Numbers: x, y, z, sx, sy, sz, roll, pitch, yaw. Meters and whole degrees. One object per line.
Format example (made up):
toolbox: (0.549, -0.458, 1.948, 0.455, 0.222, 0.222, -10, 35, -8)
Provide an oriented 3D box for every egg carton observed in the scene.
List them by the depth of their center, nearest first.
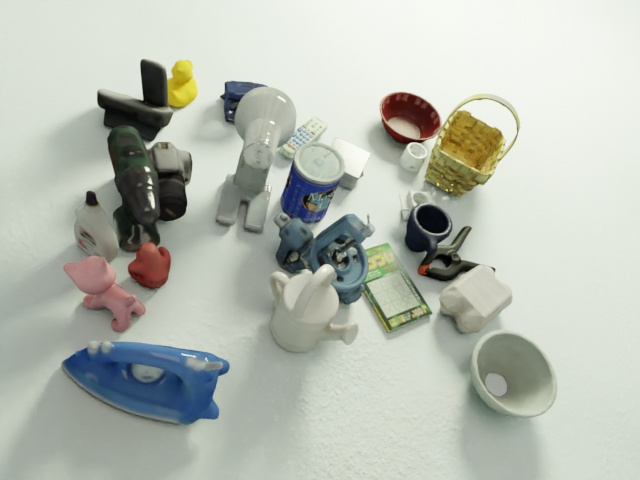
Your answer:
egg carton: (0.312, 0.117, 1.146, 0.151, 0.069, 0.107, -32, 71, -32)

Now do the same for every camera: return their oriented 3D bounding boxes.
camera: (-0.308, -0.111, 1.085, 0.143, 0.100, 0.136, -5, 59, -20)

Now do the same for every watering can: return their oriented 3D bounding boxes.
watering can: (-0.012, 0.111, 0.971, 0.173, 0.194, 0.101, 21, 53, -2)

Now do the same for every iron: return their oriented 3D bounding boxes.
iron: (-0.267, 0.192, 0.869, 0.258, 0.141, 0.118, 13, 54, -9)

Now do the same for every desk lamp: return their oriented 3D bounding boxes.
desk lamp: (-0.121, -0.158, 1.106, 0.118, 0.213, 0.203, 12, 54, -9)

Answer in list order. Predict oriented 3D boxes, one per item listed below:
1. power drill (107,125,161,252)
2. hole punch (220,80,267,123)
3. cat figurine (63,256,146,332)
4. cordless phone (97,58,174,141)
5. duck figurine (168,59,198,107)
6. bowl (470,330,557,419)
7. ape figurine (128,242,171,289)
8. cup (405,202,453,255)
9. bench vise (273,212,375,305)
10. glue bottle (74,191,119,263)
power drill: (-0.317, -0.073, 0.990, 0.076, 0.208, 0.229, -11, 61, -23)
hole punch: (-0.164, -0.322, 1.279, 0.109, 0.091, 0.101, 1, 57, -17)
cat figurine: (-0.350, 0.076, 0.936, 0.127, 0.117, 0.067, 33, 54, 6)
cordless phone: (-0.368, -0.301, 1.142, 0.148, 0.185, 0.094, 14, 54, -8)
duck figurine: (-0.306, -0.352, 1.258, 0.077, 0.086, 0.104, 21, 53, -3)
bowl: (0.345, 0.256, 1.059, 0.168, 0.074, 0.167, 8, 55, -12)
ape figurine: (-0.295, 0.037, 0.995, 0.078, 0.092, 0.076, -12, 61, -24)
cup: (0.216, -0.005, 1.182, 0.092, 0.095, 0.117, 9, 55, -11)
bench vise: (0.006, 0.013, 1.027, 0.207, 0.219, 0.121, 21, 53, -2)
glue bottle: (-0.380, -0.029, 0.963, 0.078, 0.173, 0.037, 31, 54, 5)
